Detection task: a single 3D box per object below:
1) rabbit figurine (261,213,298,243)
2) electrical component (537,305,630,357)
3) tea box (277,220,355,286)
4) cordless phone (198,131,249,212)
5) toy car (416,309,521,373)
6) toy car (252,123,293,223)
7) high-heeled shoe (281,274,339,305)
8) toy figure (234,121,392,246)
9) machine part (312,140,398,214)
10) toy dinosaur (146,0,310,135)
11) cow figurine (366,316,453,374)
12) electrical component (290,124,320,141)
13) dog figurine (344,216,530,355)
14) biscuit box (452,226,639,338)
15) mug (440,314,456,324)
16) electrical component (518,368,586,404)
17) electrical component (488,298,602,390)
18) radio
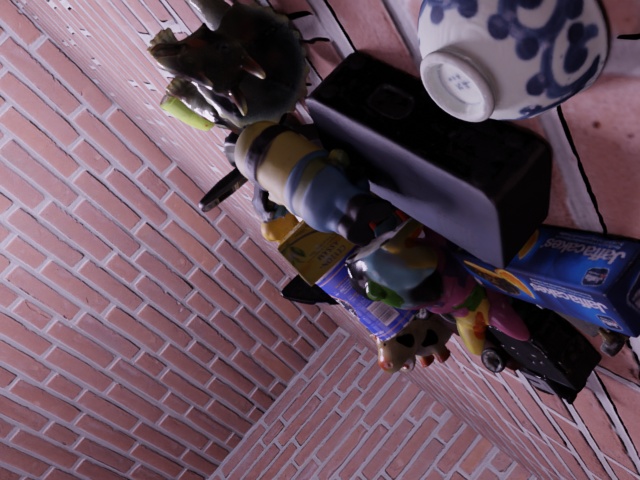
[{"bbox_3d":[-0.027,-0.032,0.963,0.173,0.162,0.122,9,173,-40],"label":"rabbit figurine"},{"bbox_3d":[0.272,0.076,0.564,0.102,0.045,0.078,39,169,16],"label":"electrical component"},{"bbox_3d":[-0.002,-0.002,0.741,0.068,0.098,0.169,47,-177,-3],"label":"tea box"},{"bbox_3d":[-0.153,-0.127,0.951,0.089,0.184,0.146,46,171,4],"label":"cordless phone"},{"bbox_3d":[0.233,0.136,0.849,0.202,0.089,0.053,34,132,34],"label":"toy car"},{"bbox_3d":[-0.047,-0.104,0.834,0.103,0.161,0.109,5,175,-14],"label":"toy car"},{"bbox_3d":[0.062,0.083,0.964,0.145,0.249,0.086,69,-169,-65],"label":"high-heeled shoe"},{"bbox_3d":[-0.013,-0.064,0.546,0.180,0.082,0.089,40,175,37],"label":"toy figure"},{"bbox_3d":[0.038,-0.086,0.691,0.079,0.079,0.243,48,169,-31],"label":"machine part"},{"bbox_3d":[-0.102,-0.192,0.694,0.192,0.131,0.404,41,177,6],"label":"toy dinosaur"},{"bbox_3d":[0.165,0.152,0.917,0.127,0.195,0.085,48,146,0],"label":"cow figurine"},{"bbox_3d":[-0.025,-0.137,0.697,0.063,0.094,0.021,-163,62,-67],"label":"electrical component"},{"bbox_3d":[0.151,0.063,0.650,0.219,0.191,0.108,50,131,-4],"label":"dog figurine"},{"bbox_3d":[0.218,0.026,0.515,0.062,0.059,0.203,46,170,-22],"label":"biscuit box"},{"bbox_3d":[0.191,0.074,0.789,0.110,0.081,0.107,36,179,10],"label":"mug"},{"bbox_3d":[0.342,0.199,0.838,0.074,0.048,0.119,46,168,-20],"label":"electrical component"},{"bbox_3d":[0.298,0.140,0.718,0.134,0.058,0.115,45,172,-13],"label":"electrical component"},{"bbox_3d":[0.096,-0.078,0.508,0.230,0.073,0.131,35,168,30],"label":"radio"}]
